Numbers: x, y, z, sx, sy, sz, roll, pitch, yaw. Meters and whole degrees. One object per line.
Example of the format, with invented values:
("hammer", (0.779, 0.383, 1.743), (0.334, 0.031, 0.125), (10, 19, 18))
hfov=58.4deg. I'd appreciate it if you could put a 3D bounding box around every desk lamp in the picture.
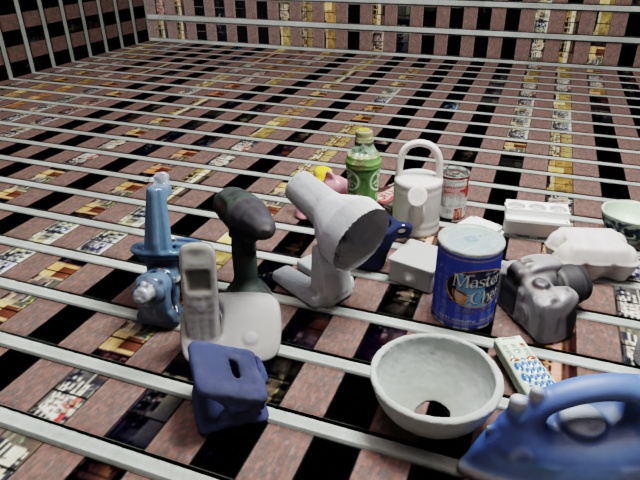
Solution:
("desk lamp", (0.009, 0.003, 0.945), (0.118, 0.214, 0.202), (-24, 36, -36))

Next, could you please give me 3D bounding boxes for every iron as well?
("iron", (0.288, 0.206, 0.646), (0.258, 0.141, 0.118), (-3, 29, -4))

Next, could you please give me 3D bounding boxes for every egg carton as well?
("egg carton", (0.494, 0.025, 1.048), (0.150, 0.069, 0.107), (1, 29, 3))

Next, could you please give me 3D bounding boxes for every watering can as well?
("watering can", (0.202, -0.107, 1.163), (0.101, 0.194, 0.172), (-6, 29, -10))

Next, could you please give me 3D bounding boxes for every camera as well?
("camera", (0.374, 0.078, 0.920), (0.137, 0.101, 0.143), (-8, 30, -12))

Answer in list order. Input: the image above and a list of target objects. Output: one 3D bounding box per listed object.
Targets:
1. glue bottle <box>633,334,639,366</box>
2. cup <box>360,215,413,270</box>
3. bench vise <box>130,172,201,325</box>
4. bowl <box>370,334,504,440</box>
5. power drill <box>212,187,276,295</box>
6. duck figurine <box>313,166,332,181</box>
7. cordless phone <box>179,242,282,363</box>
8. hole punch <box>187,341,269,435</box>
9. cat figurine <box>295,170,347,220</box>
("glue bottle", (0.494, 0.103, 0.798), (0.078, 0.173, 0.037), (-8, 30, -13))
("cup", (0.110, 0.006, 1.062), (0.117, 0.095, 0.091), (0, 29, 0))
("bench vise", (-0.246, 0.014, 0.923), (0.121, 0.220, 0.207), (-8, 30, -13))
("bowl", (0.146, 0.197, 0.733), (0.167, 0.075, 0.167), (0, 29, 0))
("power drill", (-0.116, 0.016, 0.930), (0.076, 0.208, 0.228), (-13, 31, -21))
("duck figurine", (0.012, -0.127, 1.315), (0.104, 0.086, 0.077), (9, 30, 16))
("cordless phone", (-0.131, 0.088, 0.822), (0.147, 0.185, 0.094), (-4, 29, -5))
("hole punch", (-0.119, 0.182, 0.749), (0.101, 0.091, 0.108), (-9, 30, -15))
("cat figurine", (0.011, -0.100, 1.234), (0.127, 0.118, 0.067), (10, 30, 18))
